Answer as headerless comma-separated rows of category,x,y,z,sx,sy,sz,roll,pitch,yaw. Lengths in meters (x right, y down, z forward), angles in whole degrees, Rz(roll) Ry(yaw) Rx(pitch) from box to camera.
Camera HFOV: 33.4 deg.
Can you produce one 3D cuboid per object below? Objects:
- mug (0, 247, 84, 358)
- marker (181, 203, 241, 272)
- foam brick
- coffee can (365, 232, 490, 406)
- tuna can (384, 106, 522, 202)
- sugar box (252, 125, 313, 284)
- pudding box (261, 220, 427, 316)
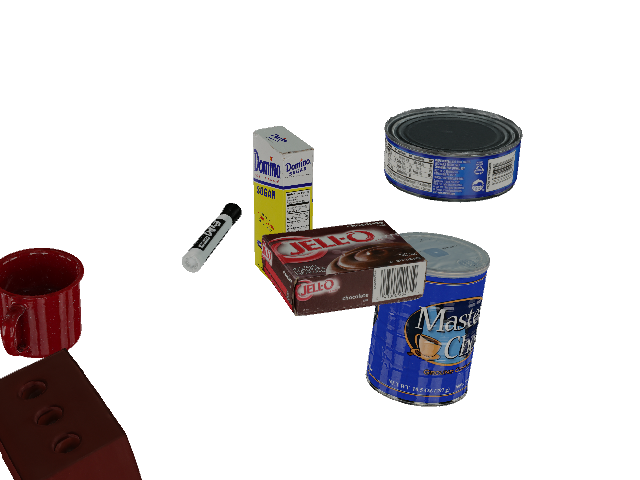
mug,-0.289,0.072,1.080,0.093,0.081,0.117,9,31,6
marker,-0.103,-0.005,1.033,0.020,0.020,0.121,0,26,18
foam brick,-0.130,0.104,0.536,0.052,0.051,0.078,-26,42,-23
coffee can,0.102,0.075,1.035,0.103,0.140,0.103,6,20,-2
tuna can,0.083,-0.055,0.674,0.086,0.034,0.086,1,26,0
sugar box,-0.045,-0.036,1.248,0.048,0.176,0.093,-13,27,-22
pudding box,0.017,0.020,0.864,0.113,0.039,0.090,-5,25,-19
